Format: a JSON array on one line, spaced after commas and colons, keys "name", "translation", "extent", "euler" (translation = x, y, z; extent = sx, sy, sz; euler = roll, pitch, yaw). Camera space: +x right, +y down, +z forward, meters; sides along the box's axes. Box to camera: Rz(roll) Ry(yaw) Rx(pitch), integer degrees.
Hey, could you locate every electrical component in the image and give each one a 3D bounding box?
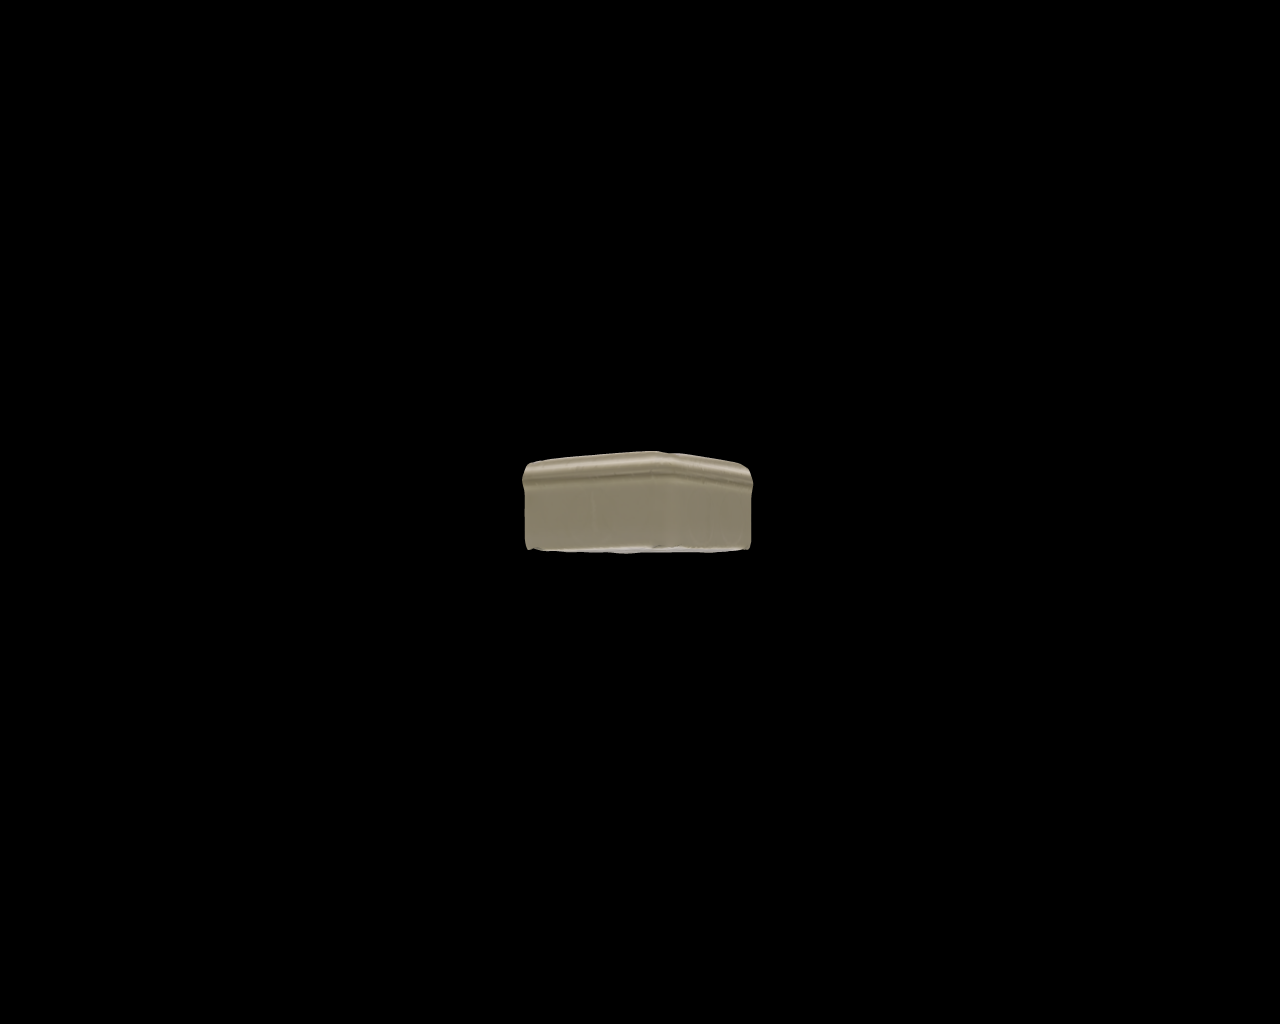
[{"name": "electrical component", "translation": [0.001, -0.003, 0.650], "extent": [0.109, 0.056, 0.109], "euler": [-2, -3, 31]}]
